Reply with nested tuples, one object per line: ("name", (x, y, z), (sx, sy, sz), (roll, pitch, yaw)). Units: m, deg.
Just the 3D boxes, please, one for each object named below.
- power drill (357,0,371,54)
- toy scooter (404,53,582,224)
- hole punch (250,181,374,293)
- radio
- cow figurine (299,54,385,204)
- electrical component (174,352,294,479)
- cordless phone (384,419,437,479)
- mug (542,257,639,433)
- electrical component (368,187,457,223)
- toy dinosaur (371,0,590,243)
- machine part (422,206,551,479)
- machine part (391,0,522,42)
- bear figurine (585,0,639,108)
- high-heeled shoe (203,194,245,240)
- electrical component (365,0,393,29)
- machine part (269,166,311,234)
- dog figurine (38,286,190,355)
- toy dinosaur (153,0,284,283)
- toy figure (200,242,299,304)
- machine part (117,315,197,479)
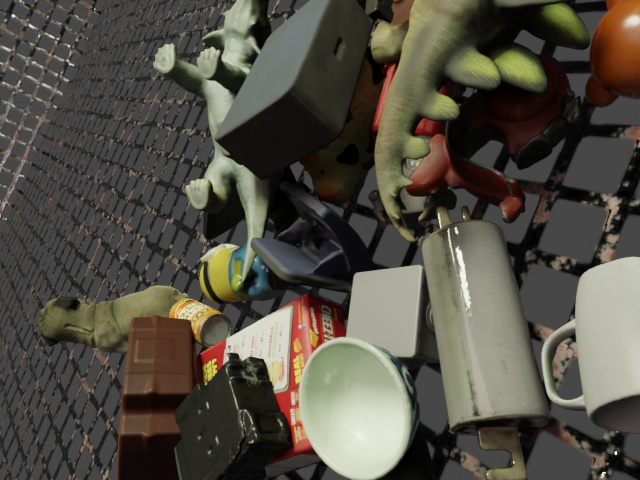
("power drill", (0.011, -0.279, 0.787), (0.232, 0.086, 0.207), (-36, 40, 31))
("toy scooter", (0.167, -0.086, 0.488), (0.184, 0.075, 0.135), (-39, 48, 5))
("hole punch", (-0.001, -0.002, 0.615), (0.142, 0.115, 0.092), (33, 103, 52))
("radio", (-0.024, -0.179, 0.598), (0.131, 0.073, 0.230), (-25, 35, 38))
("cow figurine", (0.036, -0.134, 0.636), (0.086, 0.127, 0.195), (-6, 64, 51))
("electrical component", (-0.098, 0.201, 0.553), (0.134, 0.058, 0.115), (-52, 39, 18))
("cordless phone", (0.049, 0.256, 0.472), (0.146, 0.088, 0.184), (-39, 34, 29))
("mug", (0.211, 0.073, 0.376), (0.109, 0.080, 0.107), (-31, 39, 42))
("electrical component", (0.103, -0.050, 0.580), (0.102, 0.045, 0.078), (3, 74, 49))
("toy dinosaur", (0.134, -0.211, 0.478), (0.199, 0.105, 0.471), (21, 75, 35))
("machine part", (0.136, 0.072, 0.455), (0.079, 0.079, 0.243), (-30, 50, 36))
("machine part", (0.155, -0.265, 0.625), (0.179, 0.056, 0.179), (-23, 55, 38))
("bear figurine", (0.284, -0.126, 0.384), (0.196, 0.132, 0.120), (-82, -5, -65))
("high-heeled shoe", (-0.141, -0.128, 0.873), (0.248, 0.086, 0.145), (-56, 36, 4))
("electrical component", (0.080, -0.303, 0.698), (0.021, 0.094, 0.063), (-13, 60, 42))
("machine part", (-0.052, -0.075, 0.775), (0.084, 0.039, 0.139), (-44, 45, 32))
("dog figurine", (-0.330, 0.118, 0.868), (0.172, 0.190, 0.121), (-51, 41, 15))
("toy dinosaur", (-0.101, -0.147, 0.729), (0.131, 0.192, 0.404), (-11, 86, 32))
("toy figure", (-0.102, 0.048, 0.735), (0.180, 0.082, 0.089), (1, 71, 46))
("machine part", (-0.211, 0.216, 0.699), (0.201, 0.087, 0.201), (-112, 32, -55))
